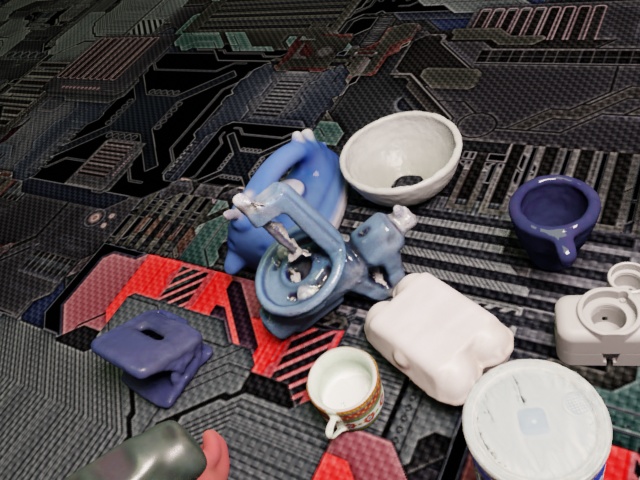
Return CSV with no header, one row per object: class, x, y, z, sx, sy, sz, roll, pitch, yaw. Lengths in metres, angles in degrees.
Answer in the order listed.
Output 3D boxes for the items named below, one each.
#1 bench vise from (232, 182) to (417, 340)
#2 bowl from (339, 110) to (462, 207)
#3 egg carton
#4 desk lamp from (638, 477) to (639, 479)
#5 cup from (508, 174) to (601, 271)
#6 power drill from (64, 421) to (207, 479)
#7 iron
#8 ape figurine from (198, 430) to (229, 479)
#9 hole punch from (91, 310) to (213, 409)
bench vise,-0.001,-0.003,0.645,0.208,0.220,0.121,-40,47,-16
bowl,0.116,-0.100,0.791,0.167,0.075,0.167,-11,46,12
egg carton,0.121,0.102,0.606,0.107,0.070,0.149,-41,47,-17
desk lamp,0.332,0.156,0.369,0.202,0.214,0.118,22,60,36
cup,0.259,0.000,0.628,0.091,0.095,0.117,-10,46,13
power drill,-0.175,0.265,0.472,0.230,0.209,0.075,-43,48,-19
iron,-0.041,-0.068,0.777,0.118,0.142,0.258,11,54,30
ape figurine,-0.137,0.225,0.578,0.078,0.092,0.076,-22,45,2
hole punch,-0.203,0.129,0.693,0.108,0.091,0.101,17,57,33
